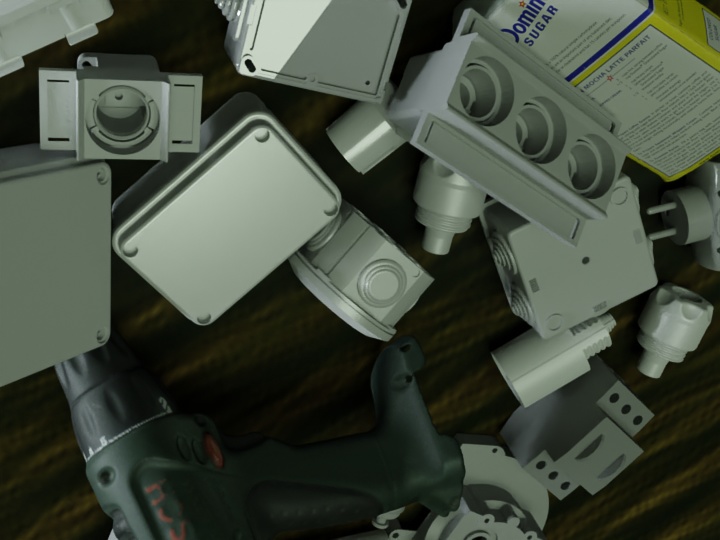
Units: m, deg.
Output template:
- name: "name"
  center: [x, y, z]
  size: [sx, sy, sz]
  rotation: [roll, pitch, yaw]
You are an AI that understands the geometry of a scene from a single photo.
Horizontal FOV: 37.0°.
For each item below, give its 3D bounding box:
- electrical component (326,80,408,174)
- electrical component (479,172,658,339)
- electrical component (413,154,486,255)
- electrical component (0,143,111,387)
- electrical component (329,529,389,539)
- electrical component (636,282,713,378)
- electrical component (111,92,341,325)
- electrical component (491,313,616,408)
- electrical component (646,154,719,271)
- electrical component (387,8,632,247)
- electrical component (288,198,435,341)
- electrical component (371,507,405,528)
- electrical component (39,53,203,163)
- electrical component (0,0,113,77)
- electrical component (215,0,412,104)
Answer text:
- name: "electrical component"
  center: [0.009, -0.082, 0.616]
  size: [0.046, 0.040, 0.040]
  rotation: [-39, 119, 10]
- name: "electrical component"
  center: [0.132, -0.015, 0.677]
  size: [0.100, 0.048, 0.099]
  rotation: [-26, 119, -4]
- name: "electrical component"
  center: [0.052, -0.040, 0.646]
  size: [0.043, 0.043, 0.062]
  rotation: [5, 116, -18]
- name: "electrical component"
  center: [-0.183, -0.003, 0.547]
  size: [0.109, 0.056, 0.108]
  rotation: [-24, 123, -57]
- name: "electrical component"
  center: [-0.015, 0.226, 0.756]
  size: [0.077, 0.044, 0.079]
  rotation: [-9, 117, -11]
- name: "electrical component"
  center: [0.209, 0.043, 0.732]
  size: [0.043, 0.043, 0.062]
  rotation: [12, 112, -21]
- name: "electrical component"
  center: [-0.076, -0.034, 0.605]
  size: [0.113, 0.057, 0.078]
  rotation: [-40, 119, 6]
- name: "electrical component"
  center: [0.133, 0.053, 0.714]
  size: [0.081, 0.043, 0.043]
  rotation: [-30, 120, 0]
- name: "electrical component"
  center: [0.222, -0.038, 0.694]
  size: [0.079, 0.044, 0.077]
  rotation: [-14, 118, -9]
- name: "electrical component"
  center: [0.080, -0.074, 0.589]
  size: [0.121, 0.063, 0.078]
  rotation: [29, 77, -30]
- name: "electrical component"
  center: [0.000, 0.000, 0.631]
  size: [0.080, 0.080, 0.051]
  rotation: [39, 95, -28]
- name: "electrical component"
  center: [0.024, 0.140, 0.728]
  size: [0.040, 0.040, 0.078]
  rotation: [8, 113, -19]
- name: "electrical component"
  center: [-0.125, -0.086, 0.561]
  size: [0.081, 0.063, 0.042]
  rotation: [0, 115, -16]
- name: "electrical component"
  center: [-0.188, -0.130, 0.518]
  size: [0.121, 0.078, 0.063]
  rotation: [-25, 149, -3]
- name: "electrical component"
  center: [-0.031, -0.133, 0.566]
  size: [0.096, 0.061, 0.061]
  rotation: [9, 112, -20]
